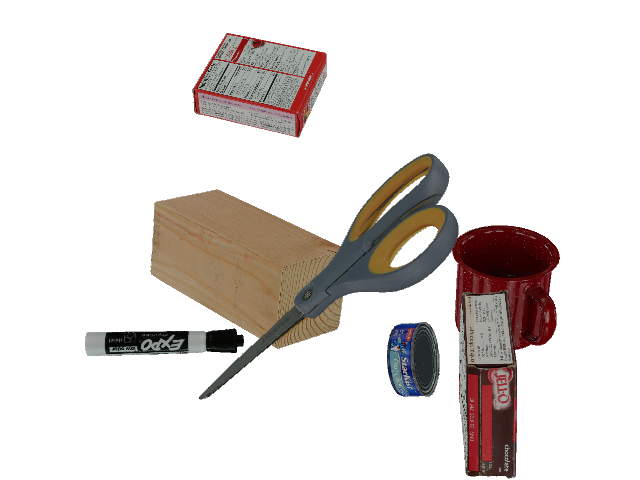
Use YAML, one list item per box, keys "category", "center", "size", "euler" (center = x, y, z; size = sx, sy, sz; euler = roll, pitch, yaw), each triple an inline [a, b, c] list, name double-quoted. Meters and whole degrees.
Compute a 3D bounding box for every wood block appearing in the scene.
- category: "wood block"
  center: [-0.078, 0.024, 1.109]
  size: [0.090, 0.090, 0.206]
  euler: [-14, 29, -43]

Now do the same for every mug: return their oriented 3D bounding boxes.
- category: "mug"
  center: [0.168, 0.049, 0.944]
  size: [0.093, 0.081, 0.117]
  euler: [-17, 34, -25]

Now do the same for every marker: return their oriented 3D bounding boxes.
- category: "marker"
  center: [-0.120, 0.079, 0.824]
  size: [0.121, 0.020, 0.020]
  euler: [-1, 0, 1]

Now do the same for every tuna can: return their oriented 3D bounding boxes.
- category: "tuna can"
  center: [0.107, 0.137, 1.232]
  size: [0.034, 0.086, 0.086]
  euler: [-5, -2, 26]

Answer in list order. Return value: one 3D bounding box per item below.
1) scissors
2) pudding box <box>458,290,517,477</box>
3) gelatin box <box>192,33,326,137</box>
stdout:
- category: "scissors"
  center: [0.007, 0.035, 0.601]
  size: [0.016, 0.202, 0.096]
  euler: [39, 4, -27]
- category: "pudding box"
  center: [0.119, 0.099, 0.757]
  size: [0.039, 0.090, 0.113]
  euler: [-1, 24, 5]
- category: "gelatin box"
  center: [-0.047, -0.124, 0.843]
  size: [0.089, 0.073, 0.030]
  euler: [13, -38, 11]
